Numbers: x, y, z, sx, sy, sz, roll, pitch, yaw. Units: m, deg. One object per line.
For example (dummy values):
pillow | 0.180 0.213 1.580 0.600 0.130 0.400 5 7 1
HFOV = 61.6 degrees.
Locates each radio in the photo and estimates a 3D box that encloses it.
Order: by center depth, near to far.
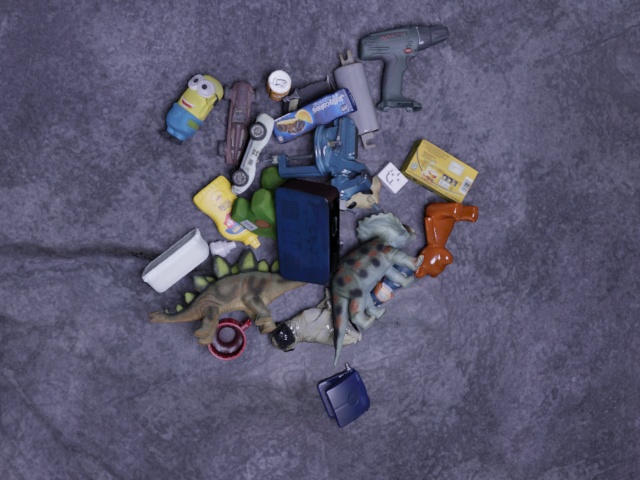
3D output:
radio | -0.025 -0.016 1.203 0.131 0.073 0.229 10 119 22

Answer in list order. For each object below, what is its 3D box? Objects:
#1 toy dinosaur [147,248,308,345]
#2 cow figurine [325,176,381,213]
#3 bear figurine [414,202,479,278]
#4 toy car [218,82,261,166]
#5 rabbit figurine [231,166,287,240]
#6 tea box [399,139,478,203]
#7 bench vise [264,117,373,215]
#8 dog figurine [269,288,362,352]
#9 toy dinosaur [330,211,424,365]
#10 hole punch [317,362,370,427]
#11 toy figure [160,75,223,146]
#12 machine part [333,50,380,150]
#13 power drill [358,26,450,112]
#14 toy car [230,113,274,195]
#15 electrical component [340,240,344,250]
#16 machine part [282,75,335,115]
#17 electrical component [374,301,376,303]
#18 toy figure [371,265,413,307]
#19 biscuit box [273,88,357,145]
toy dinosaur | -0.168 0.121 1.275 0.471 0.105 0.198 -9 64 -21
cow figurine | 0.064 -0.107 1.332 0.195 0.085 0.127 -26 92 -7
bear figurine | 0.310 0.004 1.350 0.120 0.132 0.195 9 86 -45
toy car | -0.196 -0.281 1.300 0.089 0.053 0.202 7 93 -11
rabbit figurine | -0.107 -0.098 1.287 0.159 0.121 0.170 33 53 -27
tea box | 0.299 -0.171 1.364 0.169 0.068 0.098 30 90 -8
bench vise | 0.000 -0.170 1.244 0.241 0.129 0.223 -1 91 18
dog figurine | -0.011 0.239 1.354 0.190 0.121 0.172 -39 95 11
toy dinosaur | 0.105 0.085 1.278 0.192 0.131 0.405 38 71 23
hole punch | 0.066 0.401 1.374 0.116 0.092 0.142 -23 94 -9
toy figure | -0.303 -0.308 1.270 0.082 0.089 0.180 34 98 -10
machine part | 0.089 -0.341 1.319 0.079 0.079 0.243 -16 98 -6
power drill | 0.213 -0.423 1.327 0.232 0.086 0.207 -3 99 -6
toy car | -0.162 -0.200 1.258 0.056 0.074 0.201 19 98 -17
electrical component | -0.003 -0.004 1.329 0.119 0.048 0.074 1 139 -15
machine part | -0.031 -0.350 1.309 0.139 0.084 0.039 -28 72 -13
electrical component | 0.100 0.129 1.364 0.045 0.078 0.102 -9 91 -35
toy figure | 0.176 0.113 1.378 0.064 0.058 0.154 41 90 9
biscuit box | -0.014 -0.294 1.282 0.203 0.063 0.059 -22 96 17
